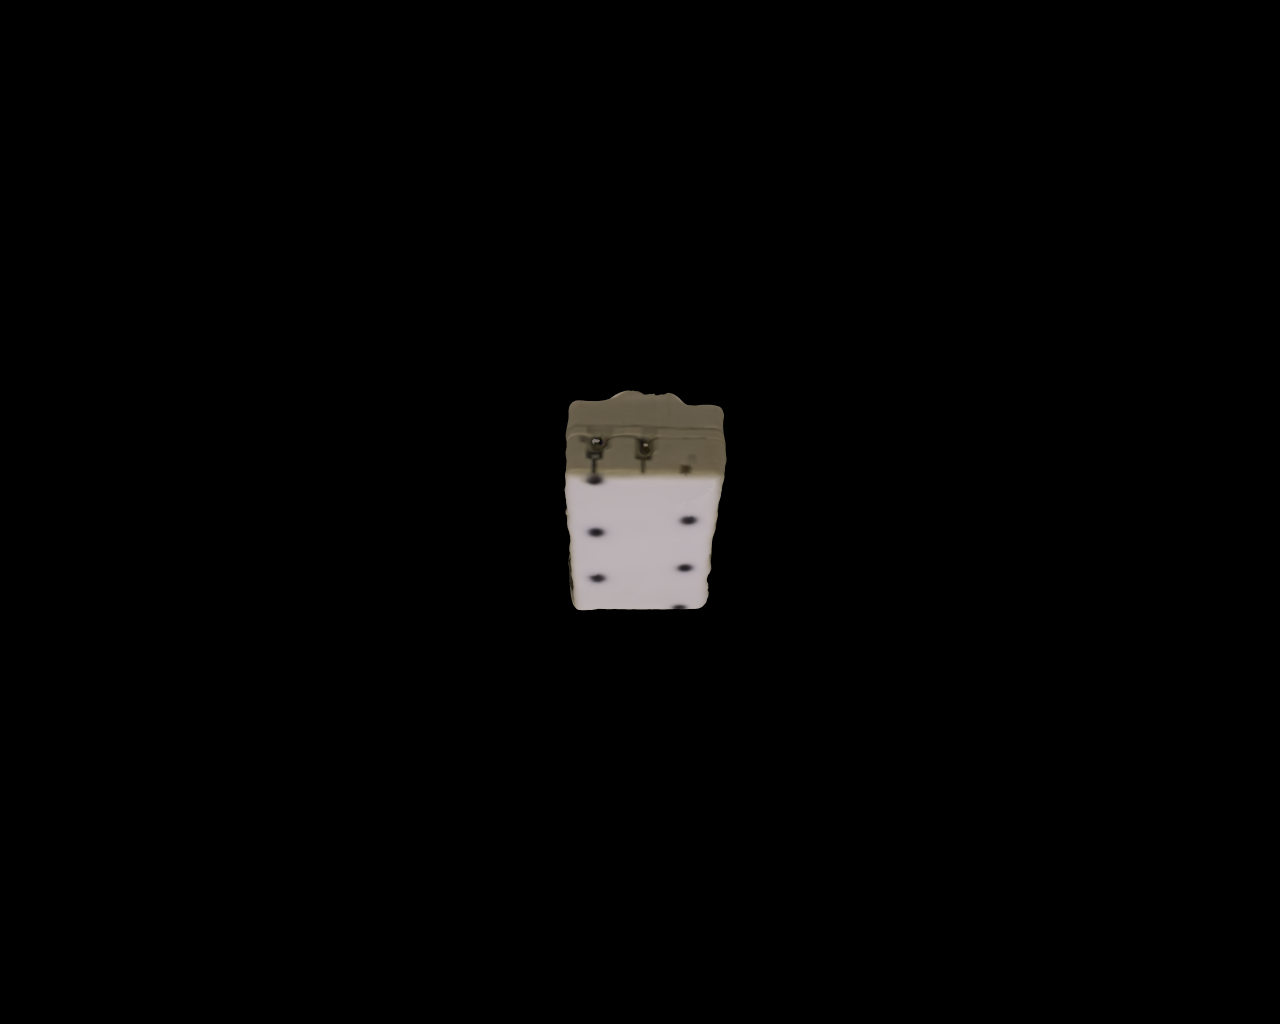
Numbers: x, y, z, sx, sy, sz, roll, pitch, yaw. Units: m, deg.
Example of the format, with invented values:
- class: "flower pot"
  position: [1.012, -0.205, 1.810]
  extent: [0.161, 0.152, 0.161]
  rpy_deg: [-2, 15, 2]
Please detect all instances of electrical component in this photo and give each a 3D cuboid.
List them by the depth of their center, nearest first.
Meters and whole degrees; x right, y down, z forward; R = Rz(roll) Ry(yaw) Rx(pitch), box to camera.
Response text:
- class: "electrical component"
  position: [0.001, -0.003, 0.650]
  extent: [0.089, 0.062, 0.150]
  rpy_deg: [1, -34, -2]
